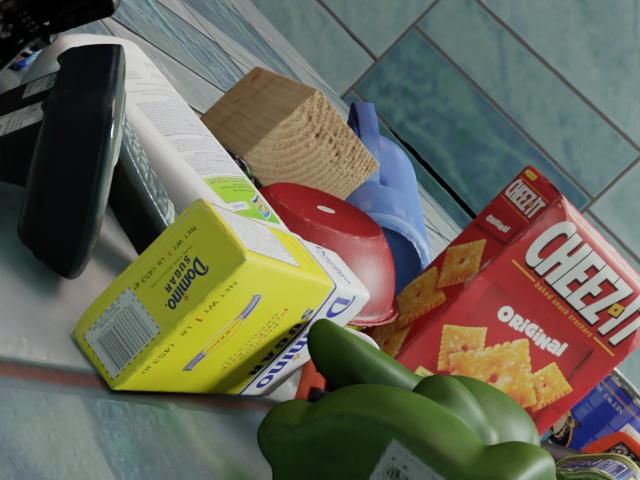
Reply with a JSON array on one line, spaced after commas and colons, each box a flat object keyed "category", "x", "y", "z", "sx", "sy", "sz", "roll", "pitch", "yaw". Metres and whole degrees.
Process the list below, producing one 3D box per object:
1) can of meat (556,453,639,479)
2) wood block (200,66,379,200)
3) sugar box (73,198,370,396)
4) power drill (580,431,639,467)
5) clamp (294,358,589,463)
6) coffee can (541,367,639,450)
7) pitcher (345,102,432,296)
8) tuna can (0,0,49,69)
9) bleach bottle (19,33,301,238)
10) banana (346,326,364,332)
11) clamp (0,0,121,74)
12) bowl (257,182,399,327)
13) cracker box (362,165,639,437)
[{"category": "can of meat", "x": 0.152, "y": 0.173, "z": 0.594, "sx": 0.083, "sy": 0.057, "sz": 0.102, "roll": 17, "pitch": 66, "yaw": -67}, {"category": "wood block", "x": -0.037, "y": -0.089, "z": 0.983, "sx": 0.090, "sy": 0.090, "sz": 0.206, "roll": 49, "pitch": -4, "yaw": -23}, {"category": "sugar box", "x": -0.043, "y": 0.038, "z": 0.564, "sx": 0.048, "sy": 0.093, "sz": 0.176, "roll": 51, "pitch": 12, "yaw": 23}, {"category": "power drill", "x": 0.273, "y": 0.262, "z": 0.866, "sx": 0.185, "sy": 0.057, "sz": 0.187, "roll": 44, "pitch": -22, "yaw": 54}, {"category": "clamp", "x": 0.066, "y": 0.128, "z": 0.697, "sx": 0.209, "sy": 0.036, "sz": 0.165, "roll": 25, "pitch": -23, "yaw": -23}, {"category": "coffee can", "x": 0.227, "y": 0.178, "z": 0.961, "sx": 0.102, "sy": 0.140, "sz": 0.103, "roll": 43, "pitch": 10, "yaw": -10}, {"category": "pitcher", "x": 0.041, "y": -0.024, "z": 1.036, "sx": 0.149, "sy": 0.145, "sz": 0.243, "roll": 47, "pitch": 12, "yaw": -17}, {"category": "tuna can", "x": -0.235, "y": -0.163, "z": 0.766, "sx": 0.086, "sy": 0.034, "sz": 0.086, "roll": 44, "pitch": 10, "yaw": -10}, {"category": "bleach bottle", "x": -0.085, "y": -0.028, "z": 0.701, "sx": 0.251, "sy": 0.068, "sz": 0.102, "roll": 48, "pitch": 25, "yaw": 14}, {"category": "banana", "x": -0.008, "y": 0.026, "z": 0.878, "sx": 0.069, "sy": 0.037, "sz": 0.198, "roll": 55, "pitch": -5, "yaw": -38}, {"category": "clamp", "x": -0.172, "y": -0.136, "z": 0.654, "sx": 0.171, "sy": 0.120, "sz": 0.039, "roll": -108, "pitch": 173, "yaw": -63}, {"category": "bowl", "x": -0.005, "y": 0.001, "z": 0.799, "sx": 0.162, "sy": 0.055, "sz": 0.162, "roll": 21, "pitch": 17, "yaw": -7}, {"category": "cracker box", "x": 0.151, "y": 0.074, "z": 0.858, "sx": 0.164, "sy": 0.214, "sz": 0.072, "roll": 40, "pitch": 11, "yaw": -27}]
